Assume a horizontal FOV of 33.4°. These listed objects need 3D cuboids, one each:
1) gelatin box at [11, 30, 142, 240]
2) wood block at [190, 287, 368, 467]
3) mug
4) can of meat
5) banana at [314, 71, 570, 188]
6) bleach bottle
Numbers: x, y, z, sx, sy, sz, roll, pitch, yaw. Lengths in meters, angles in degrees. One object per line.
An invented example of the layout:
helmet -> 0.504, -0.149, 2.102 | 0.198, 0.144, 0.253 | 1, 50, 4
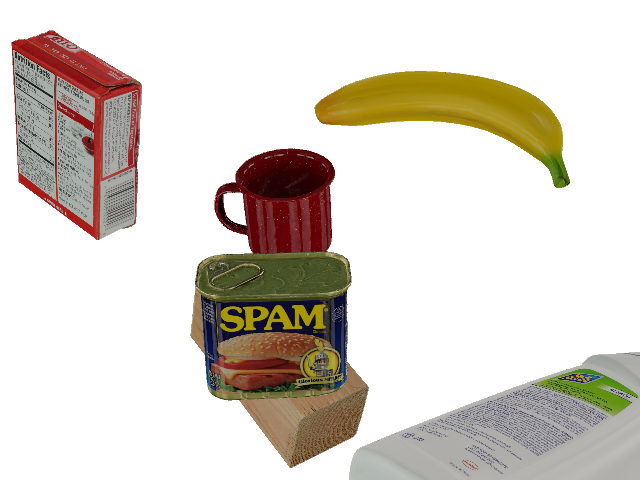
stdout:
gelatin box -> -0.129, -0.056, 0.565 | 0.073, 0.089, 0.030 | 32, 40, 31
wood block -> -0.049, 0.131, 1.163 | 0.090, 0.090, 0.206 | -21, 51, -29
mug -> -0.043, -0.029, 1.015 | 0.117, 0.081, 0.093 | -1, 35, 5
can of meat -> -0.031, 0.058, 0.718 | 0.102, 0.084, 0.057 | -2, 27, -2
banana -> 0.096, -0.096, 0.793 | 0.198, 0.069, 0.037 | 16, -37, 17
bleach bottle -> 0.140, 0.114, 0.590 | 0.250, 0.068, 0.103 | -15, 24, -35
